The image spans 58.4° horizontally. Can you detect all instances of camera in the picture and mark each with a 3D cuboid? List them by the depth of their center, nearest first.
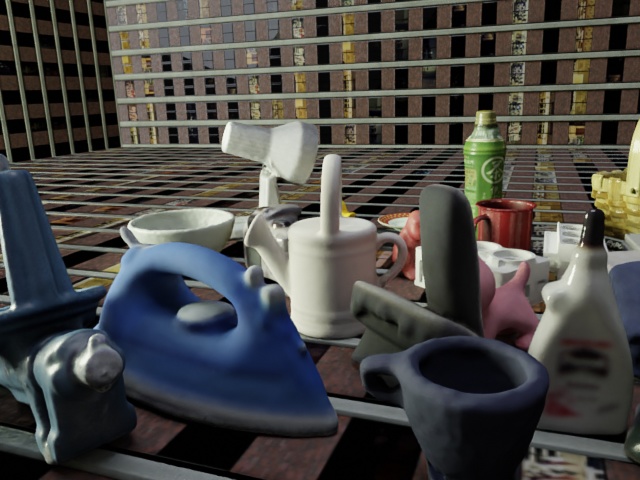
[{"bbox_3d":[-0.032,-0.003,0.855,0.137,0.101,0.142,-12,17,-33],"label":"camera"}]

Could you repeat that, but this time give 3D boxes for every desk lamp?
[{"bbox_3d":[-0.104,-0.120,1.090,0.203,0.214,0.117,-6,15,-17],"label":"desk lamp"}]

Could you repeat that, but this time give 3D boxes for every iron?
[{"bbox_3d":[-0.094,0.068,0.501,0.257,0.141,0.119,8,17,33],"label":"iron"}]

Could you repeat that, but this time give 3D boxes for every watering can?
[{"bbox_3d":[0.006,0.003,0.638,0.173,0.194,0.100,-6,15,-15],"label":"watering can"}]

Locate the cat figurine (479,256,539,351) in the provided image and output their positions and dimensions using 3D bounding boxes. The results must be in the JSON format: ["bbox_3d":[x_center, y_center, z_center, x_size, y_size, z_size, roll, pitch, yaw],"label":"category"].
[{"bbox_3d":[0.161,0.054,0.574,0.128,0.118,0.067,-7,16,-21],"label":"cat figurine"}]

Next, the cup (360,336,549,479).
[{"bbox_3d":[0.083,0.120,0.370,0.117,0.095,0.092,3,15,18],"label":"cup"}]

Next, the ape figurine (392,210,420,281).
[{"bbox_3d":[0.139,0.003,0.825,0.078,0.092,0.076,-4,15,-7],"label":"ape figurine"}]

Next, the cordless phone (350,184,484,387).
[{"bbox_3d":[0.090,0.037,0.513,0.094,0.185,0.147,-11,17,-32],"label":"cordless phone"}]

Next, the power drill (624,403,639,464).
[{"bbox_3d":[0.269,0.049,0.398,0.075,0.208,0.230,8,18,34],"label":"power drill"}]

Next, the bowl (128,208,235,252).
[{"bbox_3d":[-0.215,0.001,0.913,0.167,0.075,0.167,-2,14,1],"label":"bowl"}]

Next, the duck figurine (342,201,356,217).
[{"bbox_3d":[0.020,-0.028,0.976,0.104,0.086,0.078,10,18,38],"label":"duck figurine"}]

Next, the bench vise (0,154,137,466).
[{"bbox_3d":[-0.208,0.044,0.453,0.206,0.220,0.122,6,16,27],"label":"bench vise"}]

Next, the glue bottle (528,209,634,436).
[{"bbox_3d":[0.197,0.061,0.430,0.078,0.173,0.037,0,15,9],"label":"glue bottle"}]

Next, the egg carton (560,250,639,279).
[{"bbox_3d":[0.358,0.055,0.643,0.150,0.069,0.107,-3,14,-5],"label":"egg carton"}]

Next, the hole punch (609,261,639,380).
[{"bbox_3d":[0.329,0.074,0.530,0.108,0.091,0.101,2,15,14],"label":"hole punch"}]
